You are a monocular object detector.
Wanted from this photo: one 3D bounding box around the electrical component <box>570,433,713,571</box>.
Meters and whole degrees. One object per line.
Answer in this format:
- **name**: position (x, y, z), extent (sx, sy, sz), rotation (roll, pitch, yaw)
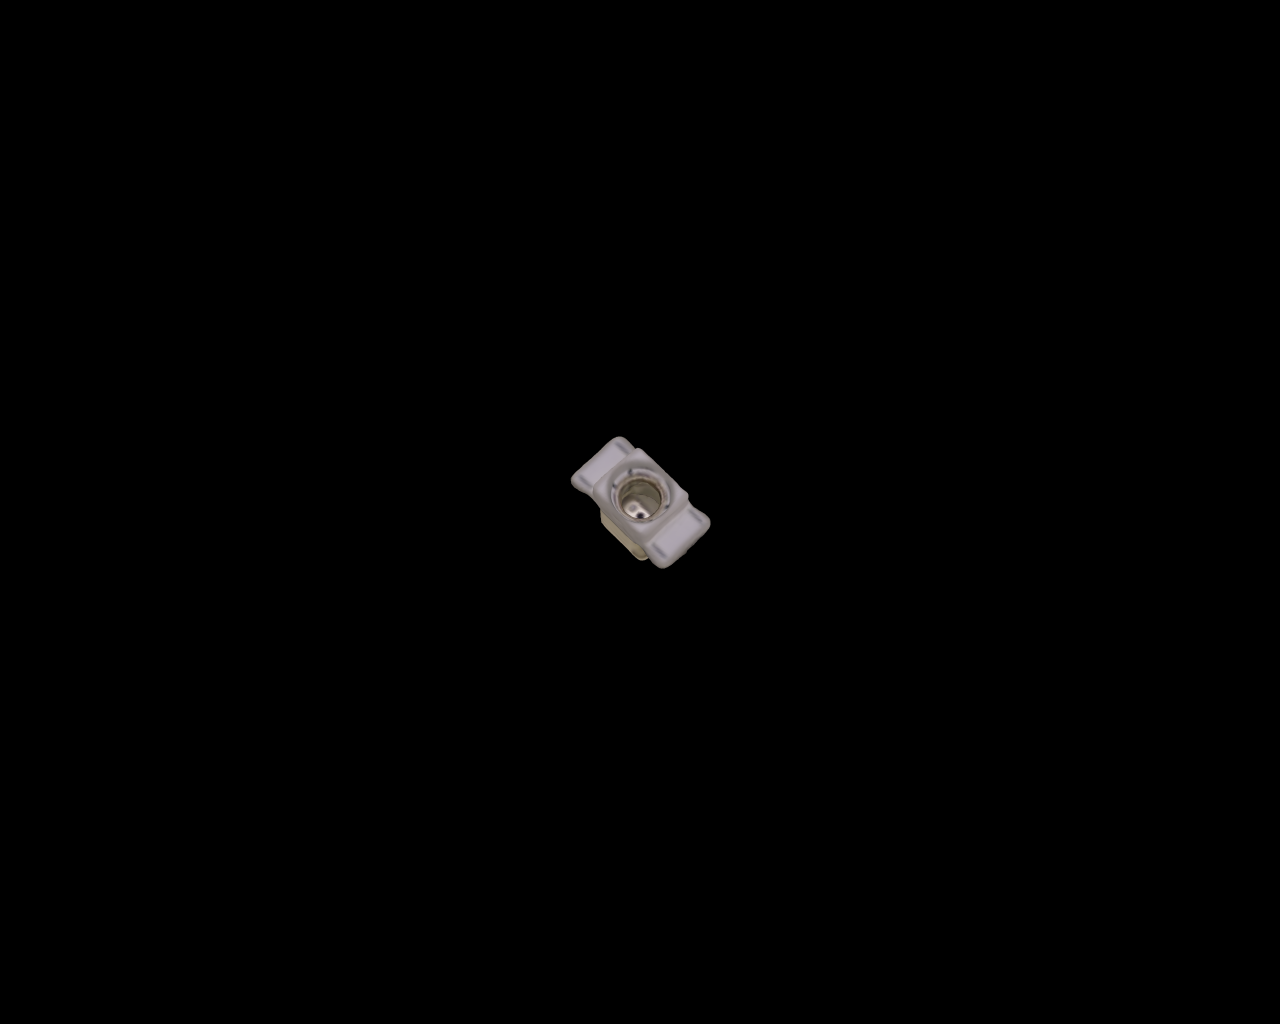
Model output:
- **electrical component**: position (0.001, -0.003, 0.650), extent (0.042, 0.081, 0.063), rotation (-41, -15, -14)
